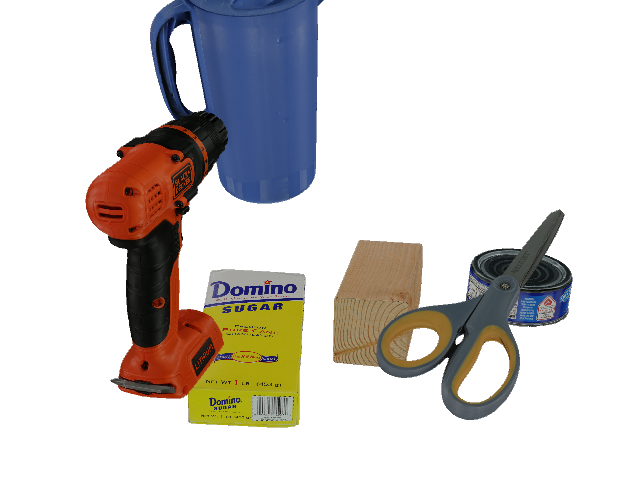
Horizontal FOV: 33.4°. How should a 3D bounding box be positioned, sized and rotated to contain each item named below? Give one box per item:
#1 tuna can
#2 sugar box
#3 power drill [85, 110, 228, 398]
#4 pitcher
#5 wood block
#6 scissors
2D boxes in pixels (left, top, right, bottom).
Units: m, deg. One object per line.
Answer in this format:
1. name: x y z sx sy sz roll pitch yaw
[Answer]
1. tuna can: 0.166 0.038 0.891 0.086 0.034 0.086 3 23 -1
2. sugar box: -0.062 0.090 0.947 0.093 0.048 0.176 3 35 -1
3. power drill: -0.111 0.008 0.798 0.057 0.188 0.184 5 24 17
4. pitcher: -0.073 -0.159 1.107 0.149 0.243 0.144 13 42 19
5. wood block: 0.077 0.077 1.375 0.091 0.090 0.206 4 21 9
6. scissors: 0.098 0.035 0.689 0.096 0.016 0.201 10 41 13
